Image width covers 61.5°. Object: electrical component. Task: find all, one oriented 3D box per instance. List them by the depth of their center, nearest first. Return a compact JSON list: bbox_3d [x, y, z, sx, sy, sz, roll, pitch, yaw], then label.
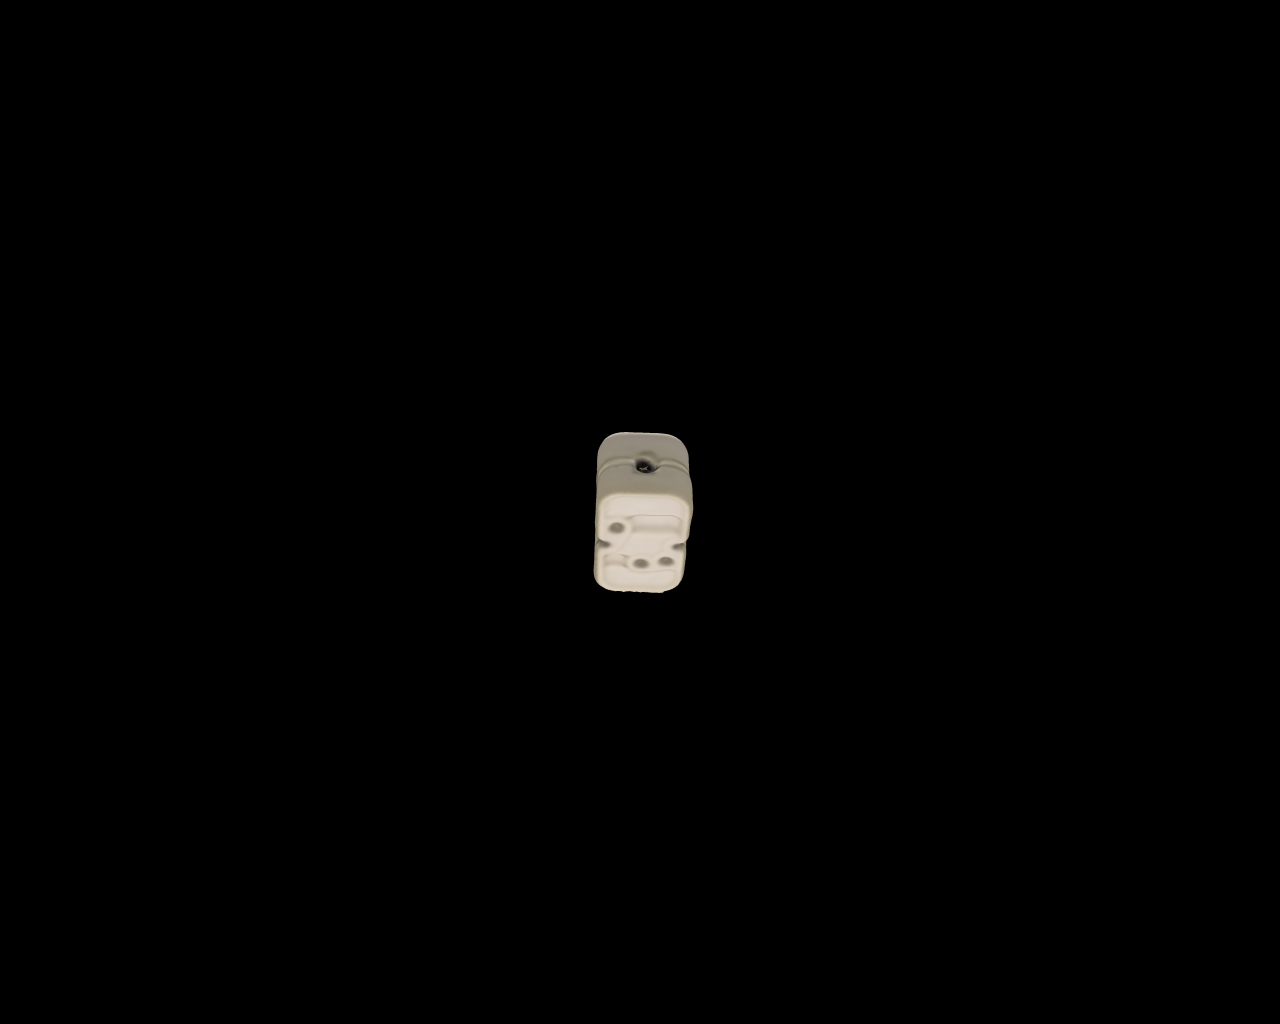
[{"bbox_3d":[0.001,-0.003,0.650,0.054,0.059,0.095,2,-40,-2],"label":"electrical component"}]
